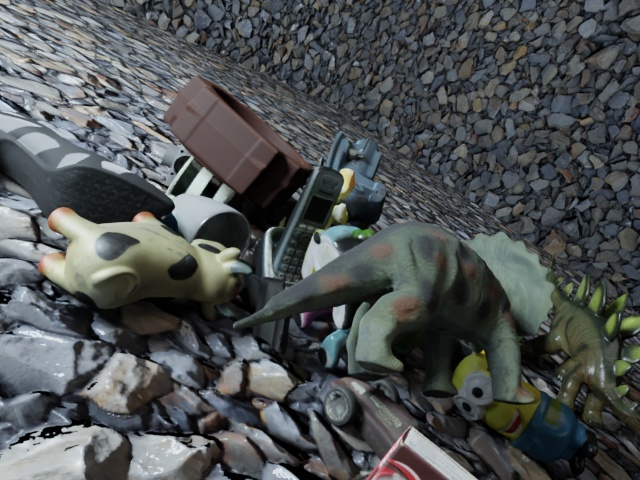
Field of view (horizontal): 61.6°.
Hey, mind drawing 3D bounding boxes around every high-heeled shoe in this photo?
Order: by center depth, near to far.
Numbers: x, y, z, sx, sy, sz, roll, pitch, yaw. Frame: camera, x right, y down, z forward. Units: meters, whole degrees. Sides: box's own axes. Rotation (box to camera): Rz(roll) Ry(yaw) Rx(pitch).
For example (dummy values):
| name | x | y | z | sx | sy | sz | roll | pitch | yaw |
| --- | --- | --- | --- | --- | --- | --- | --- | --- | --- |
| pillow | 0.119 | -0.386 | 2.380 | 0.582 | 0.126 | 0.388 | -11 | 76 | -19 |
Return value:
| name | x | y | z | sx | sy | sz | roll | pitch | yaw |
| --- | --- | --- | --- | --- | --- | --- | --- | --- | --- |
| high-heeled shoe | -0.282 | -0.086 | 0.615 | 0.249 | 0.086 | 0.145 | 14 | 31 | -10 |

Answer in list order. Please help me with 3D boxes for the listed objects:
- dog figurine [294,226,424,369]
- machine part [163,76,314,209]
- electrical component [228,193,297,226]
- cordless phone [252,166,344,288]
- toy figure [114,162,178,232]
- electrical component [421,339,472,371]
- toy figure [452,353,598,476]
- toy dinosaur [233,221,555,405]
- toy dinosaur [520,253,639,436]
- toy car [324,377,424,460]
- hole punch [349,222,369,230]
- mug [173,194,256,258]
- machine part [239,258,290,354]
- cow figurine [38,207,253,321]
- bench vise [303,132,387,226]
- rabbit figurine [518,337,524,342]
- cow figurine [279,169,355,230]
| name | x | y | z | sx | sy | sz | roll | pitch | yaw |
| --- | --- | --- | --- | --- | --- | --- | --- | --- | --- |
| dog figurine | 0.085 | 0.069 | 0.664 | 0.219 | 0.191 | 0.109 | -2 | 27 | -33 |
| machine part | -0.115 | -0.137 | 0.790 | 0.201 | 0.087 | 0.201 | 42 | 9 | 1 |
| electrical component | -0.119 | -0.077 | 0.915 | 0.134 | 0.058 | 0.115 | 8 | 26 | -50 |
| cordless phone | -0.001 | -0.002 | 0.692 | 0.146 | 0.184 | 0.089 | 14 | 19 | -40 |
| toy figure | -0.237 | -0.044 | 0.645 | 0.155 | 0.057 | 0.064 | 33 | 11 | 25 |
| electrical component | 0.186 | 0.153 | 0.788 | 0.075 | 0.047 | 0.119 | 34 | 19 | 14 |
| toy figure | 0.250 | 0.215 | 0.675 | 0.180 | 0.082 | 0.089 | 29 | 6 | 10 |
| toy dinosaur | 0.109 | 0.052 | 0.535 | 0.404 | 0.131 | 0.192 | 27 | 61 | -38 |
| toy dinosaur | 0.463 | 0.165 | 0.950 | 0.105 | 0.198 | 0.472 | 30 | 19 | -12 |
| toy car | 0.083 | 0.197 | 0.506 | 0.089 | 0.053 | 0.202 | 8 | 29 | -45 |
| hole punch | 0.063 | -0.066 | 1.089 | 0.092 | 0.115 | 0.142 | 27 | 16 | 15 |
| mug | -0.140 | -0.019 | 0.691 | 0.109 | 0.080 | 0.107 | 3 | 23 | -45 |
| machine part | -0.069 | 0.064 | 0.603 | 0.039 | 0.084 | 0.139 | -9 | 28 | -28 |
| cow figurine | -0.156 | 0.027 | 0.537 | 0.127 | 0.085 | 0.195 | 32 | 15 | 27 |
| bench vise | 0.005 | -0.113 | 0.968 | 0.241 | 0.128 | 0.223 | 17 | 61 | 8 |
| rabbit figurine | 0.273 | 0.110 | 0.936 | 0.170 | 0.121 | 0.159 | 45 | 40 | -1 |
| cow figurine | -0.005 | -0.043 | 0.844 | 0.098 | 0.167 | 0.068 | 17 | -19 | 12 |
